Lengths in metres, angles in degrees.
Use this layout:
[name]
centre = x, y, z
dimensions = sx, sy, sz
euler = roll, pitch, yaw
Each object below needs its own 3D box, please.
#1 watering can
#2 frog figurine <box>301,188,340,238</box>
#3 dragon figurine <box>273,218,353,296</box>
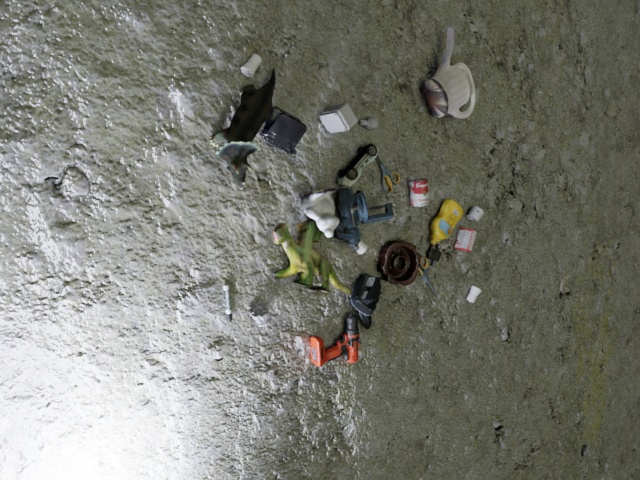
[watering can]
centre = 0.485, -0.614, 1.958
dimensions = 0.227, 0.343, 0.104
euler = -33, 21, -23
[frog figurine]
centre = 0.005, -0.086, 1.708
dimensions = 0.122, 0.159, 0.138
euler = -9, 2, 20
[dragon figurine]
centre = -0.014, 0.044, 1.738
dimensions = 0.122, 0.245, 0.407
euler = 2, -12, 46
